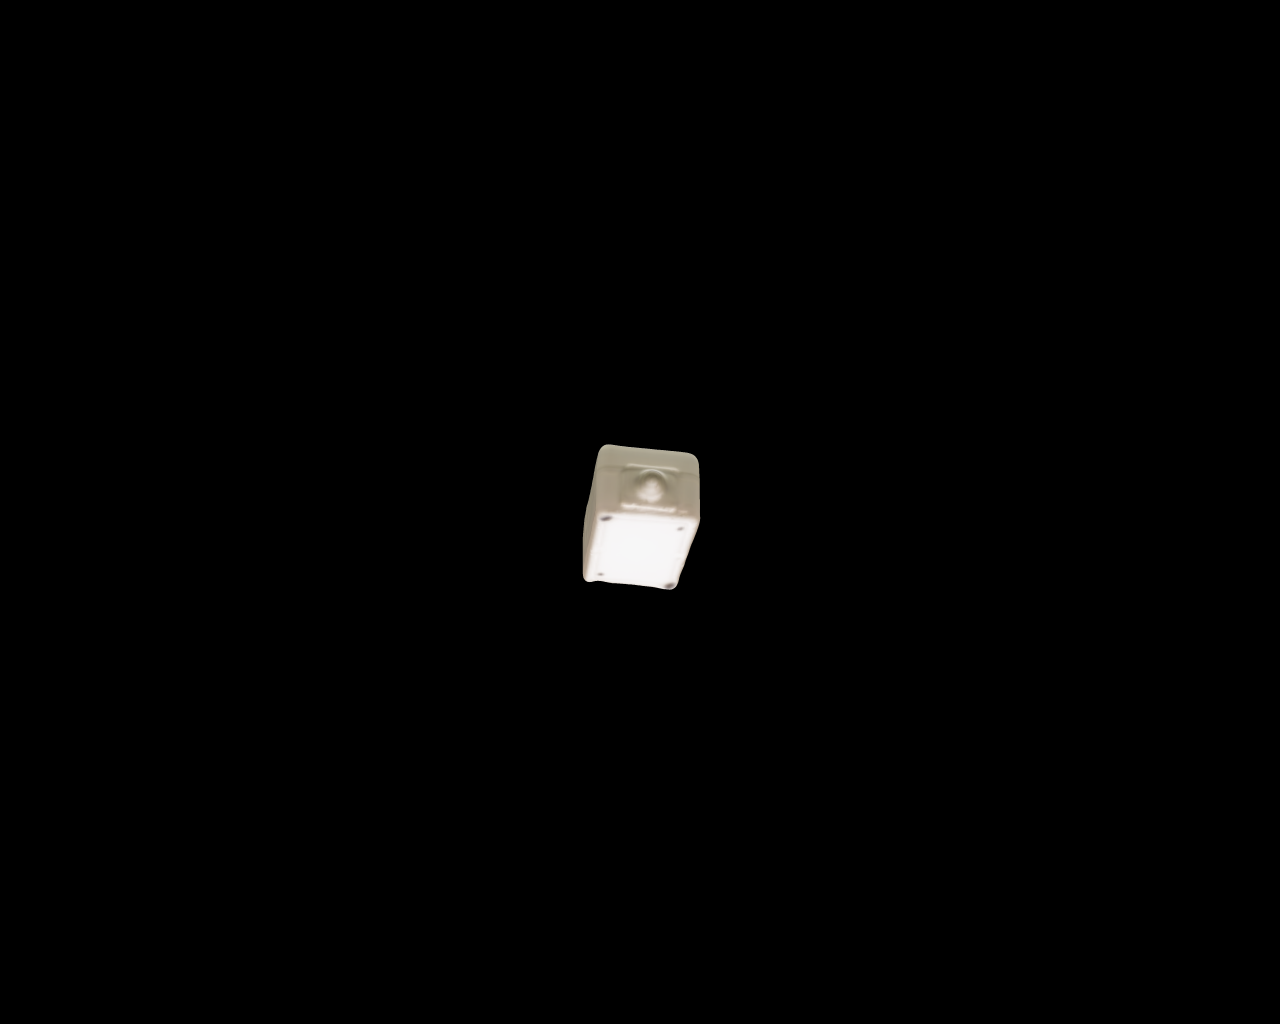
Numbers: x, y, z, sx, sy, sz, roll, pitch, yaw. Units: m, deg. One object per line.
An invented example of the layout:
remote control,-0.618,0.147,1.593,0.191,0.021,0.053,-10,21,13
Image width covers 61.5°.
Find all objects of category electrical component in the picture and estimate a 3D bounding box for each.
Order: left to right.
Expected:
electrical component,0.001,-0.003,0.650,0.062,0.061,0.096,6,-36,-8
